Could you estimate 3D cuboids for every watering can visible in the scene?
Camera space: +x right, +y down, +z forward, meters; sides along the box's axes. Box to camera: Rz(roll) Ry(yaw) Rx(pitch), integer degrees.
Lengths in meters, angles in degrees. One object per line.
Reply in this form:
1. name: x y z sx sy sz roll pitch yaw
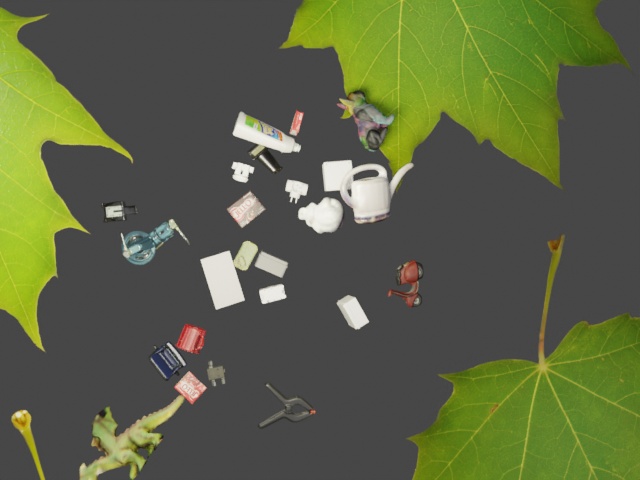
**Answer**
1. watering can: 0.228 -0.181 1.954 0.349 0.104 0.222 -12 102 -29

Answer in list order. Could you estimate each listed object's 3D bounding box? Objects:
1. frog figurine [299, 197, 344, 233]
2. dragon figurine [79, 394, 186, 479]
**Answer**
1. frog figurine: 0.006 -0.096 1.916 0.159 0.124 0.136 16 106 -20
2. dragon figurine: -0.675 0.672 1.787 0.243 0.120 0.417 31 67 -1
